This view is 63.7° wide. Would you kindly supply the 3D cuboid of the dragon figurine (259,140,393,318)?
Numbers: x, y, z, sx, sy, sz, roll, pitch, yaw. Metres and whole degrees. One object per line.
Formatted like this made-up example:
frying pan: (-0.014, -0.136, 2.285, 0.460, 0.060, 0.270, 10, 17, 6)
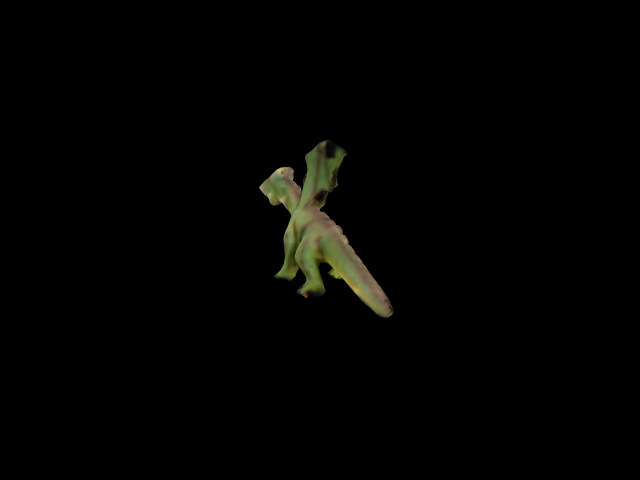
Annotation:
dragon figurine: (0.003, -0.043, 0.850, 0.122, 0.241, 0.412, -6, 13, -31)
